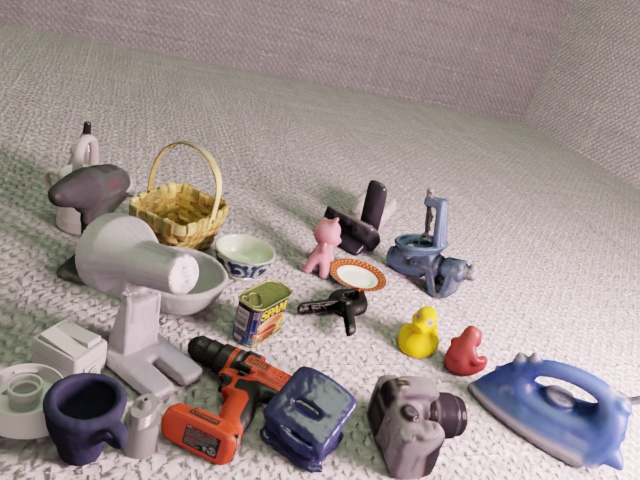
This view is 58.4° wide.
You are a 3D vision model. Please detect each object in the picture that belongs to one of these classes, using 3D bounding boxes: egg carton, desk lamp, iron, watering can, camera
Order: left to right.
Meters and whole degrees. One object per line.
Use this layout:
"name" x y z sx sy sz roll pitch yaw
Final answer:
"watering can" -0.458 -0.114 1.138 0.173 0.194 0.100 4 28 -22
"desk lamp" -0.255 0.086 0.835 0.202 0.213 0.118 29 29 25
"egg carton" 0.146 -0.084 1.558 0.107 0.069 0.150 22 27 12
"camera" 0.155 0.263 0.845 0.137 0.101 0.143 7 27 -17
"iron" 0.386 0.256 0.941 0.257 0.141 0.119 25 28 19

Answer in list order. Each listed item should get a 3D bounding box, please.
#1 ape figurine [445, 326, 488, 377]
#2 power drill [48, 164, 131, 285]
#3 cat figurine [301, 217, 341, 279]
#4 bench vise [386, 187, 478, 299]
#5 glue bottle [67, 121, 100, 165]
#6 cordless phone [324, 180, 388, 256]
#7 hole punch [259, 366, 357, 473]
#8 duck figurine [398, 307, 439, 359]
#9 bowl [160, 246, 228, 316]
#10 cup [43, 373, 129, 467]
"ape figurine" 0.270 0.198 1.046 0.076 0.092 0.077 0 30 -29
"power drill" -0.402 -0.034 0.996 0.075 0.208 0.229 15 26 -1
"cat figurine" 0.012 0.004 1.254 0.067 0.118 0.128 16 26 2
"bench vise" 0.266 0.005 1.279 0.207 0.220 0.122 22 27 13
"glue bottle" -0.516 -0.178 1.256 0.078 0.173 0.037 6 28 -18
"cordless phone" 0.089 -0.072 1.370 0.147 0.185 0.094 27 28 22
"hole punch" -0.015 0.246 0.794 0.108 0.091 0.101 28 29 23
"duck figurine" 0.195 0.163 1.080 0.077 0.086 0.105 27 28 22
"bowl" -0.250 0.082 1.004 0.167 0.075 0.167 13 26 -6
"cup" -0.272 0.228 0.682 0.117 0.095 0.092 28 29 24
